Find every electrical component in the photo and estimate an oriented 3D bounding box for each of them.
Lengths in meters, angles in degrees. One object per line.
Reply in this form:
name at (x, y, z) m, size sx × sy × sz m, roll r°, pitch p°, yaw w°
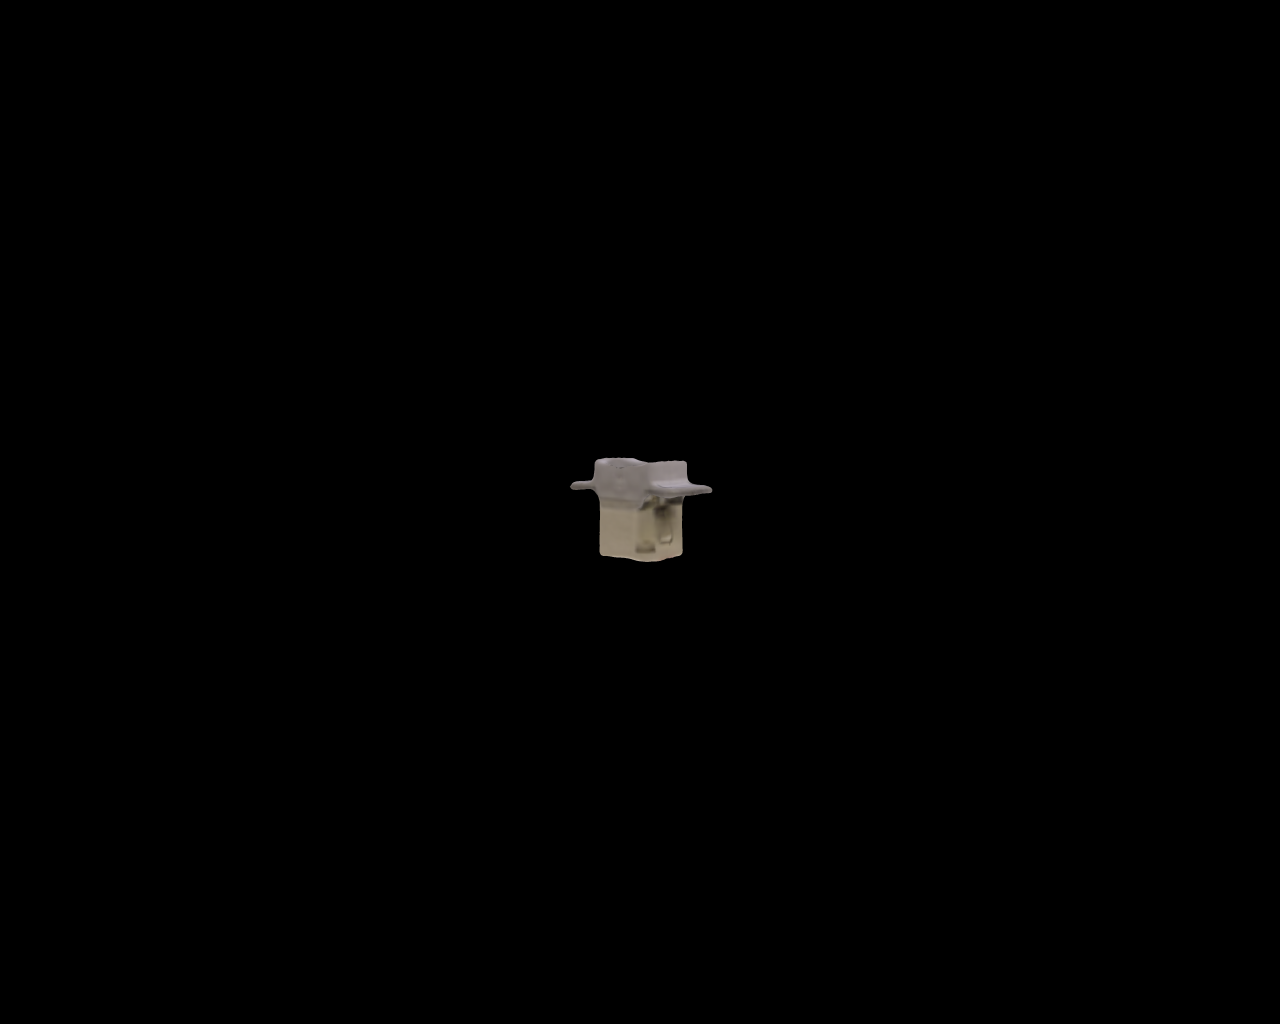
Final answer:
electrical component at (0.001, -0.003, 0.650) m, size 0.081 × 0.063 × 0.042 m, roll 5°, pitch 8°, yaw 40°
